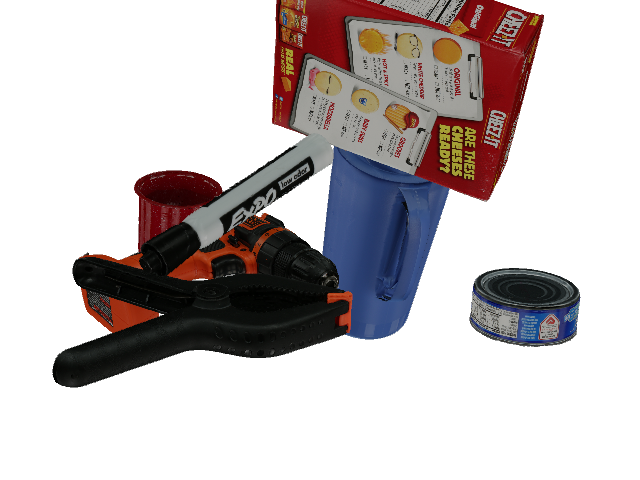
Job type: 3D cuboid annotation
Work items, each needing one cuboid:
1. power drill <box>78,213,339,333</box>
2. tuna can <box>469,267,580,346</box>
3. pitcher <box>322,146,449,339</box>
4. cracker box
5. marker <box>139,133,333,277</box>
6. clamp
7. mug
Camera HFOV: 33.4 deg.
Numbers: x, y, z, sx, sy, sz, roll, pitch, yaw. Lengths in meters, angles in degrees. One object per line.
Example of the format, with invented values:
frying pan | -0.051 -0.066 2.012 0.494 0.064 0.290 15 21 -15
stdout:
power drill | -0.100 0.031 0.931 0.187 0.057 0.185 -19 28 -33
tuna can | 0.163 0.052 0.853 0.086 0.034 0.086 2 20 -1
pitcher | 0.067 -0.003 1.168 0.145 0.243 0.149 26 41 20
cracker box | 0.068 -0.145 0.917 0.214 0.164 0.072 21 50 14
marker | -0.040 -0.018 0.524 0.120 0.020 0.020 -36 22 -33
clamp | -0.084 0.048 0.758 0.209 0.036 0.165 -3 25 -14
mug | -0.158 -0.026 1.156 0.093 0.081 0.117 -4 29 -19
